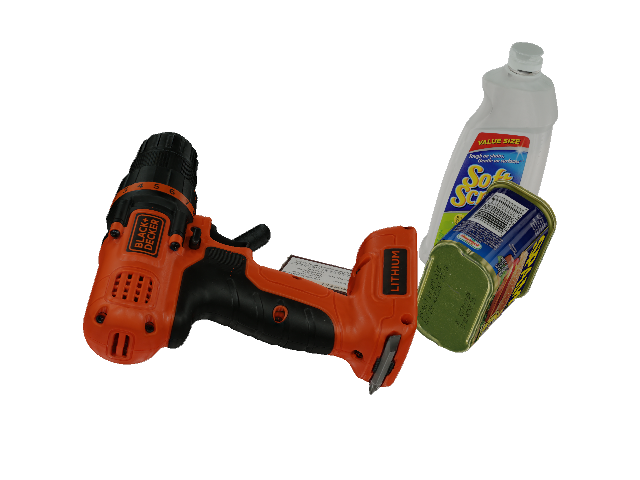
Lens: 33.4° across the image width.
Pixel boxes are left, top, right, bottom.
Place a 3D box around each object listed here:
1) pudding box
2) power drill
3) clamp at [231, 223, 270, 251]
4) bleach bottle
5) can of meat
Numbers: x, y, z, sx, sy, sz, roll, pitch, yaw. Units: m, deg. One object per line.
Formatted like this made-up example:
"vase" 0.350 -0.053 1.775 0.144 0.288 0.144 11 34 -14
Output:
"pudding box" 0.015 0.068 1.058 0.114 0.090 0.039 12 43 32
"power drill" -0.037 0.011 0.643 0.187 0.057 0.184 11 43 -5
"clamp" -0.129 0.029 1.242 0.120 0.039 0.171 -6 37 19
"bleach bottle" 0.167 -0.076 1.043 0.103 0.251 0.068 22 38 18
"can of meat" 0.114 0.021 0.758 0.057 0.102 0.083 34 50 20
